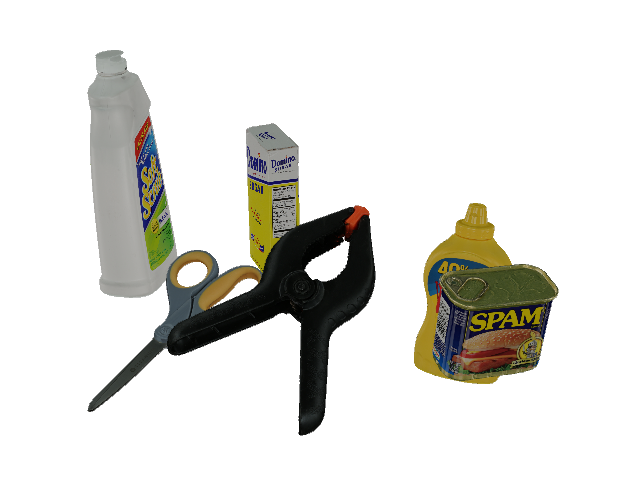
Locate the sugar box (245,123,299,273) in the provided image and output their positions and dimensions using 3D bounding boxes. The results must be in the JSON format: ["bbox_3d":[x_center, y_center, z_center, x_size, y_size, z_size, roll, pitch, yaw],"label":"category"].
[{"bbox_3d":[-0.058,-0.044,1.301,0.048,0.176,0.093,-11,26,-17],"label":"sugar box"}]

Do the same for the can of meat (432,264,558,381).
[{"bbox_3d":[0.153,0.074,0.954,0.102,0.084,0.057,-5,32,-16],"label":"can of meat"}]

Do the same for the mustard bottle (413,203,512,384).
[{"bbox_3d":[0.158,0.054,1.150,0.096,0.192,0.058,11,16,21],"label":"mustard bottle"}]

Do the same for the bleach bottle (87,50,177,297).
[{"bbox_3d":[-0.207,-0.072,1.125,0.068,0.251,0.102,3,26,16],"label":"bleach bottle"}]

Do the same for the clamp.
[{"bbox_3d":[-0.025,0.041,0.745,0.120,0.171,0.039,24,-30,6],"label":"clamp"}]

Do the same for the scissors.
[{"bbox_3d":[-0.138,0.067,0.918,0.201,0.016,0.096,-30,51,-30],"label":"scissors"}]
